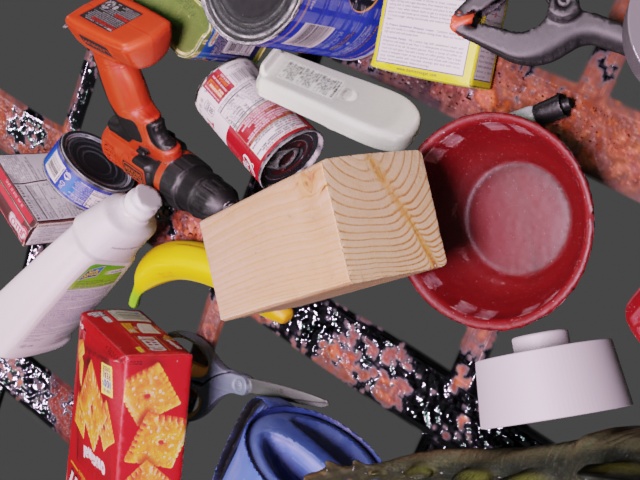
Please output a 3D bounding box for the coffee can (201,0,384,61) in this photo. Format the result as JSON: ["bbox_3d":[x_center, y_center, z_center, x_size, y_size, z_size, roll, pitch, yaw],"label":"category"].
[{"bbox_3d":[-0.011,-0.199,0.843,0.103,0.140,0.103,3,95,35],"label":"coffee can"}]

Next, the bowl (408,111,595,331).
[{"bbox_3d":[0.138,-0.015,0.803,0.162,0.055,0.162,3,95,35],"label":"bowl"}]

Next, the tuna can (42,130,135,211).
[{"bbox_3d":[-0.223,-0.066,1.036,0.034,0.086,0.086,-47,67,26],"label":"tuna can"}]

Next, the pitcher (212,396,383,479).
[{"bbox_3d":[-0.053,0.265,0.923,0.145,0.149,0.243,30,115,4],"label":"pitcher"}]

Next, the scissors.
[{"bbox_3d":[-0.081,0.149,0.993,0.202,0.016,0.096,25,109,32],"label":"scissors"}]

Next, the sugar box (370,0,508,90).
[{"bbox_3d":[0.101,-0.211,0.822,0.093,0.048,0.176,17,100,31],"label":"sugar box"}]

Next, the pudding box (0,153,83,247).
[{"bbox_3d":[-0.261,-0.042,1.047,0.090,0.113,0.039,54,126,20],"label":"pudding box"}]

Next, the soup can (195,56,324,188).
[{"bbox_3d":[-0.054,-0.102,0.924,0.102,0.068,0.069,49,118,23],"label":"soup can"}]

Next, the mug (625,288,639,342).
[{"bbox_3d":[0.268,0.046,0.705,0.117,0.093,0.082,27,119,-8],"label":"mug"}]

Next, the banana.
[{"bbox_3d":[-0.106,0.035,0.994,0.198,0.037,0.069,4,114,37],"label":"banana"}]

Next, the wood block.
[{"bbox_3d":[-0.005,0.001,0.841,0.206,0.090,0.091,-21,80,57],"label":"wood block"}]

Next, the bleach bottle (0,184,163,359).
[{"bbox_3d":[-0.227,0.026,1.026,0.251,0.102,0.068,-39,75,34],"label":"bleach bottle"}]

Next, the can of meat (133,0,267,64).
[{"bbox_3d":[-0.105,-0.200,0.944,0.102,0.083,0.057,46,117,24],"label":"can of meat"}]

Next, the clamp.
[{"bbox_3d":[0.178,-0.178,0.754,0.171,0.039,0.120,1,85,14],"label":"clamp"}]

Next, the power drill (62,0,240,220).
[{"bbox_3d":[-0.148,-0.112,0.942,0.185,0.057,0.187,31,145,36],"label":"power drill"}]

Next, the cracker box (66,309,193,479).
[{"bbox_3d":[-0.185,0.186,0.997,0.164,0.072,0.214,24,108,61],"label":"cracker box"}]

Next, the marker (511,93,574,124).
[{"bbox_3d":[0.138,-0.086,0.820,0.121,0.020,0.020,-18,83,35],"label":"marker"}]
